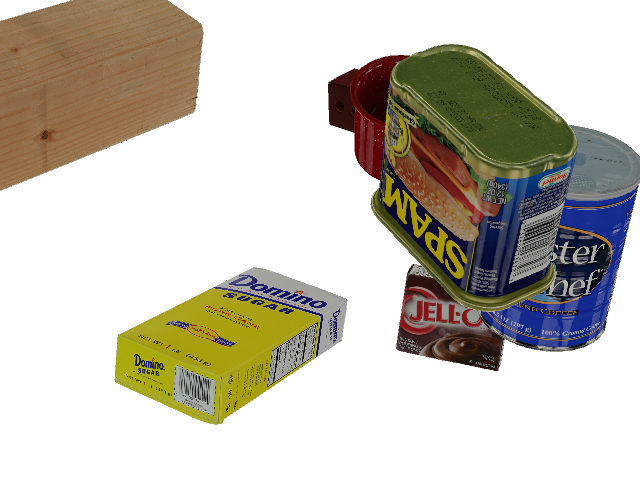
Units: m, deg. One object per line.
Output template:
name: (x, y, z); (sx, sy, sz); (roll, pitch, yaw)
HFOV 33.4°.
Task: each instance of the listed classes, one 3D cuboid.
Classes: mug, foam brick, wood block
mug: (0.083, -0.108, 0.961); (0.117, 0.093, 0.081); (-12, -37, -9)
foam brick: (0.053, -0.151, 1.179); (0.078, 0.053, 0.051); (21, 38, 34)
wood block: (-0.202, -0.127, 0.853); (0.090, 0.091, 0.205); (37, 45, 27)

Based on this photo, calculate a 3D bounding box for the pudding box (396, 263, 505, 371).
pudding box: (0.141, 0.080, 1.125); (0.113, 0.090, 0.039); (10, 22, 10)

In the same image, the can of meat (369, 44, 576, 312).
can of meat: (0.070, -0.032, 0.504); (0.057, 0.084, 0.102); (-20, 47, -23)

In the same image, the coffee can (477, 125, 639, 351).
coffee can: (0.177, -0.003, 0.804); (0.103, 0.140, 0.103); (2, 33, -1)

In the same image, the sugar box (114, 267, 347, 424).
sugar box: (-0.062, 0.073, 0.804); (0.093, 0.048, 0.175); (19, 26, 25)
